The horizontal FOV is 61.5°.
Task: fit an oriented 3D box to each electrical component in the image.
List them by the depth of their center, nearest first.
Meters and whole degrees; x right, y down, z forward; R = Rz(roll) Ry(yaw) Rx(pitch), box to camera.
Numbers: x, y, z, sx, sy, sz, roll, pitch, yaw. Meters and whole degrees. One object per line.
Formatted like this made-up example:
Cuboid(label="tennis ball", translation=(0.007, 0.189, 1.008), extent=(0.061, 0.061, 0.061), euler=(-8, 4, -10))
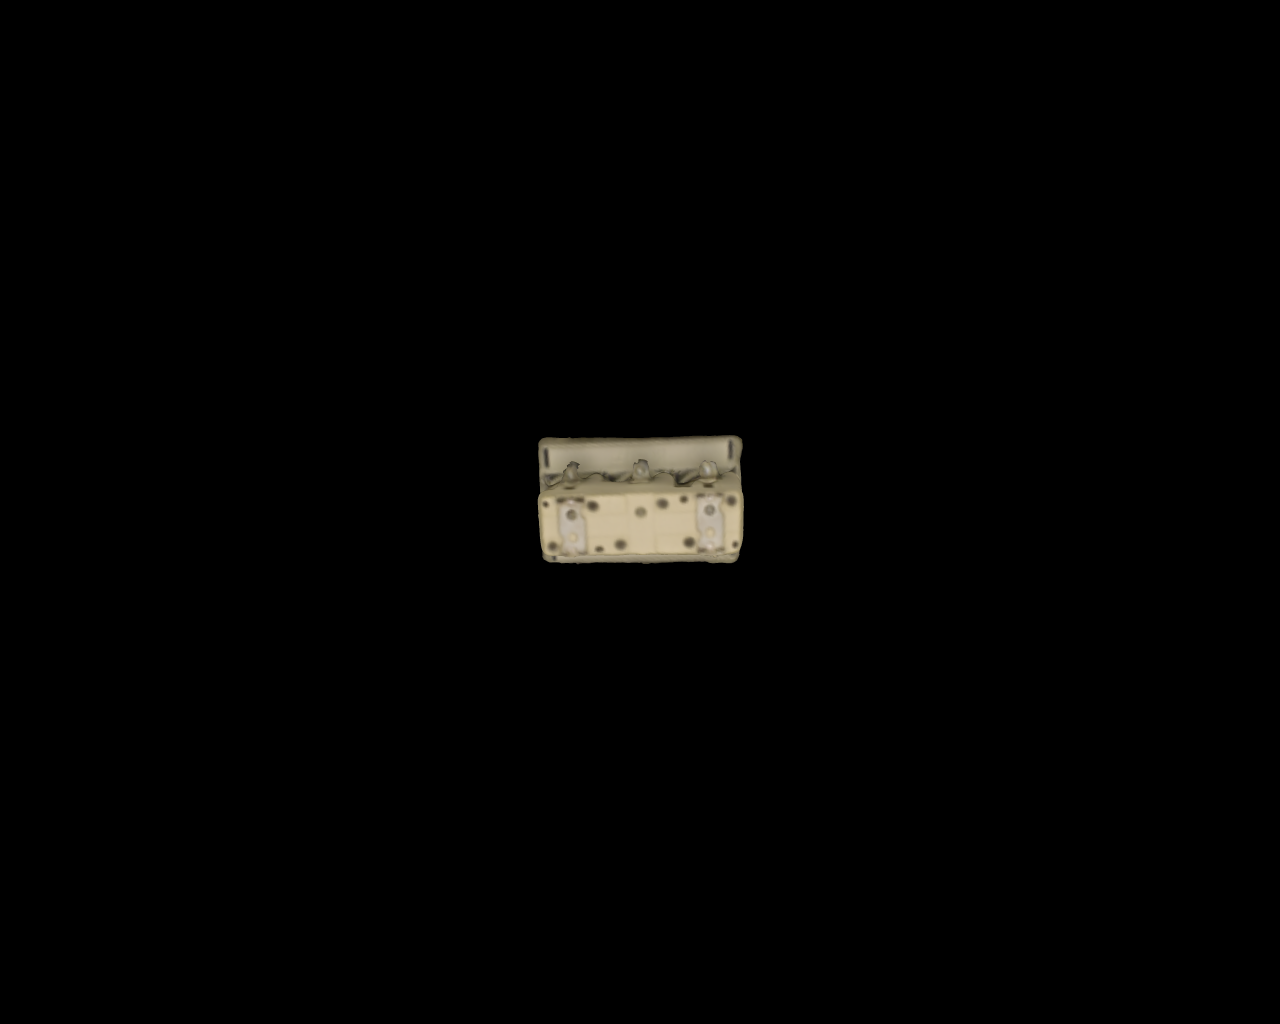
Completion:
Cuboid(label="electrical component", translation=(0.001, -0.003, 0.650), extent=(0.121, 0.078, 0.063), euler=(0, 21, 0))
